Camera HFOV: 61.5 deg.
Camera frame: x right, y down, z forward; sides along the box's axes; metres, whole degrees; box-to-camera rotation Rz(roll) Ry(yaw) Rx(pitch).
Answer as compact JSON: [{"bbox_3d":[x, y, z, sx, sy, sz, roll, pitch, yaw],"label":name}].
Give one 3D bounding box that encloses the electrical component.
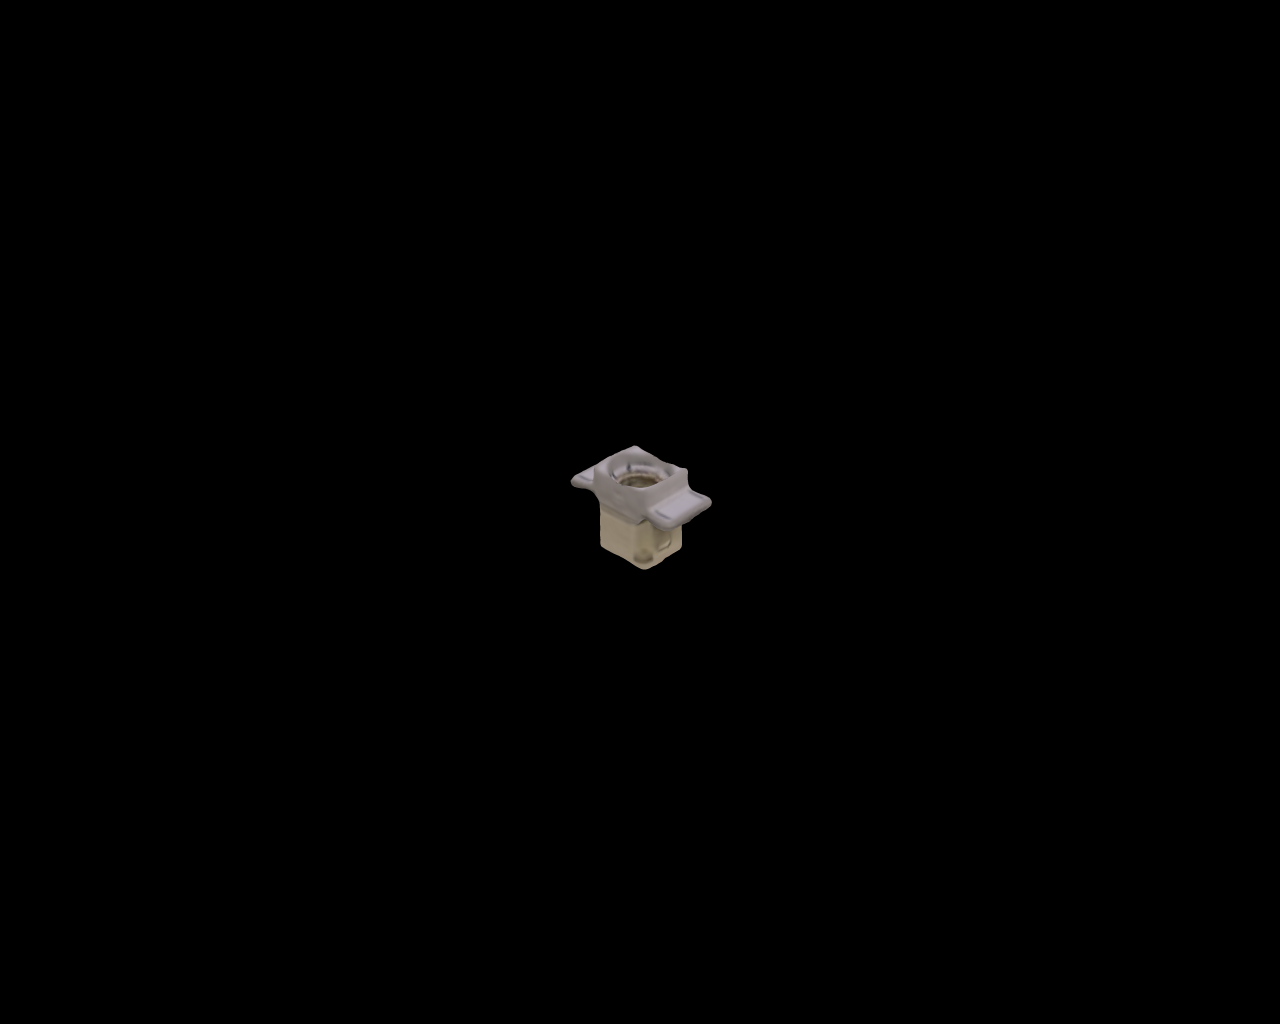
[{"bbox_3d":[0.001,-0.003,0.650,0.081,0.063,0.042,27,42,36],"label":"electrical component"}]
